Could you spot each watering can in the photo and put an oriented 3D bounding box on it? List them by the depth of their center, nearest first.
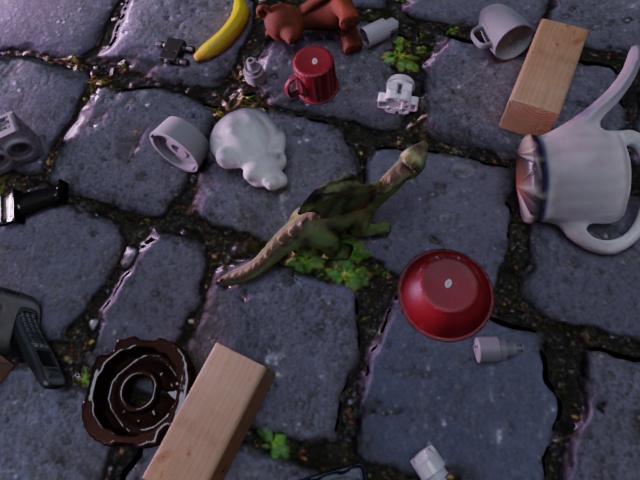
[{"bbox_3d":[0.445,-0.148,0.869,0.224,0.104,0.348,-1,90,6],"label":"watering can"}]

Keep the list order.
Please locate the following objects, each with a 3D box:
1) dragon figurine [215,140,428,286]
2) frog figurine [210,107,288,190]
[{"bbox_3d":[0.003,-0.041,0.824,0.412,0.239,0.124,-29,73,-9],"label":"dragon figurine"},{"bbox_3d":[-0.126,-0.163,0.953,0.138,0.120,0.163,-13,53,-21],"label":"frog figurine"}]
